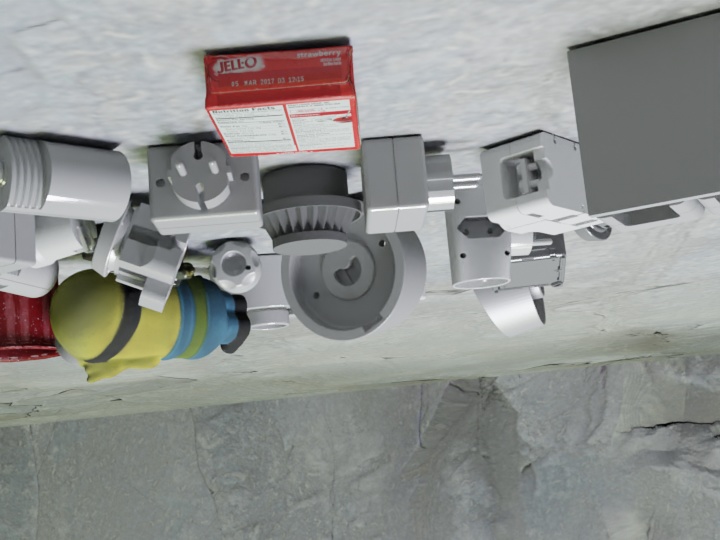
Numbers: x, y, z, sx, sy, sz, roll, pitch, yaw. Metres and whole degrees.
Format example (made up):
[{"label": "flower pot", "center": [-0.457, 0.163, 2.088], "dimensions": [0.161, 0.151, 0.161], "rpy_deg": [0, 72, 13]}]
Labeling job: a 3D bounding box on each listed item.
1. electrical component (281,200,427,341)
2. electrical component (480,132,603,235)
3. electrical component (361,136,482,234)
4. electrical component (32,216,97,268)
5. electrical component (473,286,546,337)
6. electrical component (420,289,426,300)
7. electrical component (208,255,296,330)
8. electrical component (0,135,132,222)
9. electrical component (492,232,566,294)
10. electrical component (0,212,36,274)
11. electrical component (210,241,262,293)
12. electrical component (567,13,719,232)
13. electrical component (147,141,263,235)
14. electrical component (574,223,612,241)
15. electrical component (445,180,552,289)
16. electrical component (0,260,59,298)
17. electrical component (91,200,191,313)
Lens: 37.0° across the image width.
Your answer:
[{"label": "electrical component", "center": [0.000, 0.000, 0.834], "dimensions": [0.108, 0.108, 0.060], "rpy_deg": [-11, 174, 28]}, {"label": "electrical component", "center": [0.125, -0.056, 0.733], "dimensions": [0.056, 0.050, 0.089], "rpy_deg": [-15, 166, 39]}, {"label": "electrical component", "center": [0.040, -0.056, 0.702], "dimensions": [0.077, 0.047, 0.065], "rpy_deg": [-4, 169, -1]}, {"label": "electrical component", "center": [-0.216, -0.026, 0.765], "dimensions": [0.046, 0.040, 0.040], "rpy_deg": [-14, 168, 16]}, {"label": "electrical component", "center": [0.133, 0.012, 0.989], "dimensions": [0.064, 0.099, 0.099], "rpy_deg": [-15, 167, 16]}, {"label": "electrical component", "center": [0.014, 0.008, 1.031], "dimensions": [0.066, 0.047, 0.077], "rpy_deg": [-13, 167, 36]}, {"label": "electrical component", "center": [-0.090, 0.026, 1.039], "dimensions": [0.108, 0.060, 0.108], "rpy_deg": [-5, 170, -1]}, {"label": "electrical component", "center": [-0.179, -0.053, 0.623], "dimensions": [0.081, 0.043, 0.043], "rpy_deg": [4, 166, -41]}, {"label": "electrical component", "center": [0.137, -0.025, 0.896], "dimensions": [0.062, 0.061, 0.096], "rpy_deg": [-7, 161, 7]}, {"label": "electrical component", "center": [-0.276, -0.023, 0.726], "dimensions": [0.083, 0.047, 0.076], "rpy_deg": [-11, 168, 30]}, {"label": "electrical component", "center": [-0.107, -0.001, 0.939], "dimensions": [0.043, 0.043, 0.062], "rpy_deg": [-5, 171, -1]}, {"label": "electrical component", "center": [0.190, -0.078, 0.539], "dimensions": [0.150, 0.089, 0.062], "rpy_deg": [-10, 169, 26]}, {"label": "electrical component", "center": [-0.095, -0.054, 0.647], "dimensions": [0.066, 0.047, 0.076], "rpy_deg": [-4, 169, -2]}, {"label": "electrical component", "center": [0.190, -0.050, 0.814], "dimensions": [0.066, 0.048, 0.055], "rpy_deg": [6, 157, -45]}, {"label": "electrical component", "center": [0.104, -0.028, 0.799], "dimensions": [0.079, 0.077, 0.043], "rpy_deg": [-3, 169, -8]}, {"label": "electrical component", "center": [-0.274, -0.005, 0.834], "dimensions": [0.043, 0.043, 0.081], "rpy_deg": [-8, 169, 15]}, {"label": "electrical component", "center": [-0.154, -0.016, 0.761], "dimensions": [0.057, 0.078, 0.058], "rpy_deg": [20, 157, -7]}]
